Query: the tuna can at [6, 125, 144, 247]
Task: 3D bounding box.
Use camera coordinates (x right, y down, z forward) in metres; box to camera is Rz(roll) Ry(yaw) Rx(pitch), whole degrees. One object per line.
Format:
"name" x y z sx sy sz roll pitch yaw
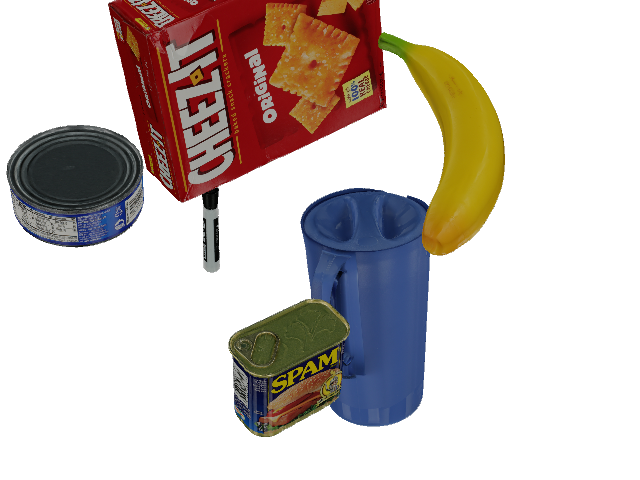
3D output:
"tuna can" -0.157 -0.035 0.692 0.086 0.034 0.086 3 44 -3

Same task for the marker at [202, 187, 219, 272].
"marker" -0.123 -0.014 1.199 0.020 0.121 0.020 2 41 -2

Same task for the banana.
"banana" 0.082 -0.063 0.674 0.069 0.198 0.037 -4 -44 -5

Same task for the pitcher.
"pitcher" 0.048 0.080 1.126 0.149 0.243 0.145 -13 31 -14

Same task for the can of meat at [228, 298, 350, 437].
"can of meat" -0.027 0.111 0.915 0.101 0.084 0.057 -24 48 -27

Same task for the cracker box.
"cracker box" -0.050 -0.148 0.878 0.213 0.164 0.072 -28 45 -22
